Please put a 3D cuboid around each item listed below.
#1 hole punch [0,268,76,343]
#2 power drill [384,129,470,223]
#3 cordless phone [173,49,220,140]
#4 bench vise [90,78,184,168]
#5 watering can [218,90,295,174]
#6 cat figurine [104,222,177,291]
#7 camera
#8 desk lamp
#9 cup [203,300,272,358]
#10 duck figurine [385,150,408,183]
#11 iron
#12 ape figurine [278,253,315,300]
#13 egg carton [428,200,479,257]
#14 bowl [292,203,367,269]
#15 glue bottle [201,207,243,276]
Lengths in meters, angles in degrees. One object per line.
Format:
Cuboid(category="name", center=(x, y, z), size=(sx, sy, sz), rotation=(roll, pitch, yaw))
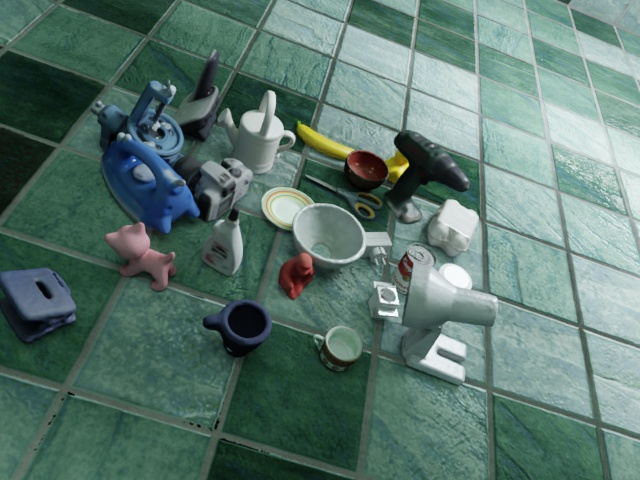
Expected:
Cuboid(category="hole punch", center=(-0.464, 0.094, 0.941), size=(0.101, 0.091, 0.108), rotation=(-28, 66, -38))
Cuboid(category="power drill", center=(0.240, -0.141, 1.360), size=(0.076, 0.208, 0.229), rotation=(-16, 59, -33))
Cuboid(category="cordless phone", center=(-0.280, -0.341, 1.330), size=(0.094, 0.185, 0.147), rotation=(15, 47, -10))
Cuboid(category="bench vise", center=(-0.375, -0.245, 1.183), size=(0.208, 0.219, 0.121), rotation=(11, 48, -14))
Cuboid(category="watering can", center=(-0.142, -0.252, 1.305), size=(0.173, 0.194, 0.100), rotation=(-9, 55, -28))
Cuboid(category="cat figurine", center=(-0.324, 0.020, 1.046), size=(0.128, 0.117, 0.067), rotation=(22, 46, -3))
Cuboid(category="camera", center=(-0.236, -0.135, 1.229), size=(0.136, 0.100, 0.143), rotation=(35, 47, 9))
Cuboid(category="desk lamp", center=(0.230, 0.155, 1.096), size=(0.203, 0.213, 0.118), rotation=(22, 46, -4))
Cuboid(category="cup", center=(-0.152, 0.165, 1.009), size=(0.118, 0.095, 0.091), rotation=(6, 49, -18))
Cuboid(category="duck figurine", center=(0.211, -0.204, 1.487), size=(0.077, 0.086, 0.104), rotation=(24, 46, -2))
Cuboid(category="iron", center=(-0.356, -0.137, 1.152), size=(0.258, 0.141, 0.119), rotation=(41, 48, 14))
Cuboid(category="ape figurine", center=(-0.042, 0.062, 1.146), size=(0.078, 0.092, 0.076), rotation=(-7, 54, -27))
Cuboid(category="egg carton", center=(0.324, -0.032, 1.397), size=(0.107, 0.069, 0.150), rotation=(30, 46, 4))
Cuboid(category="bowl", center=(0.011, 0.004, 1.230), size=(0.168, 0.074, 0.167), rotation=(12, 48, -13))
Cuboid(category="glue bottle", center=(-0.177, -0.004, 1.090), size=(0.078, 0.173, 0.037), rotation=(28, 46, 3))
